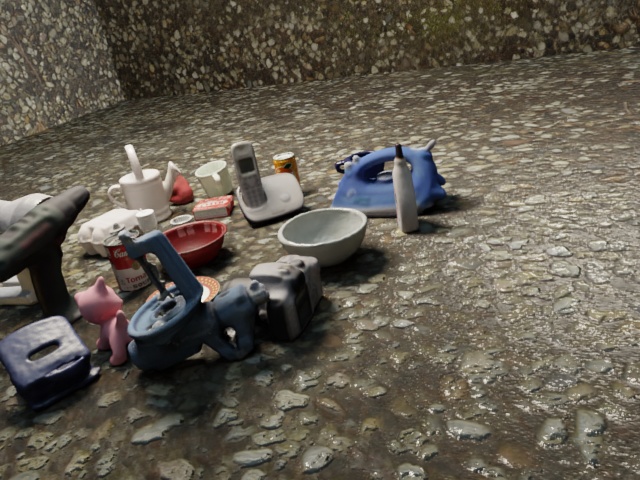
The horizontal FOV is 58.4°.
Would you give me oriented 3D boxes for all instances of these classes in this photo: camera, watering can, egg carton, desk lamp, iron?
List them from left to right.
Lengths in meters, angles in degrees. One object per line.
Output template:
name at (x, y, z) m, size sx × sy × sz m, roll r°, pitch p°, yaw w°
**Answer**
desk lamp at (-0.580, 0.014, 1.104) m, size 0.202 × 0.214 × 0.118 m, roll -3°, pitch 25°, yaw 16°
egg carton at (-0.471, -0.020, 1.311) m, size 0.107 × 0.069 × 0.151 m, roll 6°, pitch 29°, yaw 33°
watering can at (-0.433, -0.144, 1.414) m, size 0.173 × 0.194 × 0.100 m, roll -28°, pitch 30°, yaw -34°
camera at (-0.080, 0.078, 0.900) m, size 0.136 × 0.101 × 0.143 m, roll -1°, pitch 26°, yaw 21°
iron at (0.137, -0.133, 1.225) m, size 0.258 × 0.142 × 0.118 m, roll -5°, pitch 25°, yaw 12°

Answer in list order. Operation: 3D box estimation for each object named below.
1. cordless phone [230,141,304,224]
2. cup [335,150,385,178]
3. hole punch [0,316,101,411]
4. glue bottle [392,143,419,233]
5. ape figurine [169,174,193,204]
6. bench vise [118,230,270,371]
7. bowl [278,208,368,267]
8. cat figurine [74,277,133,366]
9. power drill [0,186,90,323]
cordless phone at (-0.122, -0.139, 1.289) m, size 0.148 × 0.185 × 0.094 m, roll -19°, pitch 26°, yaw -19°
cup at (0.097, -0.150, 1.335) m, size 0.117 × 0.095 × 0.091 m, roll -7°, pitch 24°, yaw 7°
hole punch at (-0.392, 0.173, 0.829) m, size 0.109 × 0.091 × 0.100 m, roll -29°, pitch 30°, yaw -35°
glue bottle at (0.162, -0.106, 1.116) m, size 0.037 × 0.173 × 0.078 m, roll -11°, pitch 24°, yaw 0°
ape figurine at (-0.377, -0.143, 1.515) m, size 0.078 × 0.092 × 0.075 m, roll -30°, pitch 30°, yaw -36°
bench vise at (-0.187, 0.070, 0.814) m, size 0.208 × 0.220 × 0.121 m, roll -19°, pitch 26°, yaw -19°
bowl at (0.010, 0.004, 1.058) m, size 0.167 × 0.075 × 0.167 m, roll -9°, pitch 24°, yaw 4°
cat figurine at (-0.329, 0.117, 0.893) m, size 0.067 × 0.118 × 0.127 m, roll -28°, pitch 30°, yaw -34°
power drill at (-0.471, 0.037, 1.016) m, size 0.075 × 0.209 × 0.230 m, roll 2°, pitch 27°, yaw 26°
